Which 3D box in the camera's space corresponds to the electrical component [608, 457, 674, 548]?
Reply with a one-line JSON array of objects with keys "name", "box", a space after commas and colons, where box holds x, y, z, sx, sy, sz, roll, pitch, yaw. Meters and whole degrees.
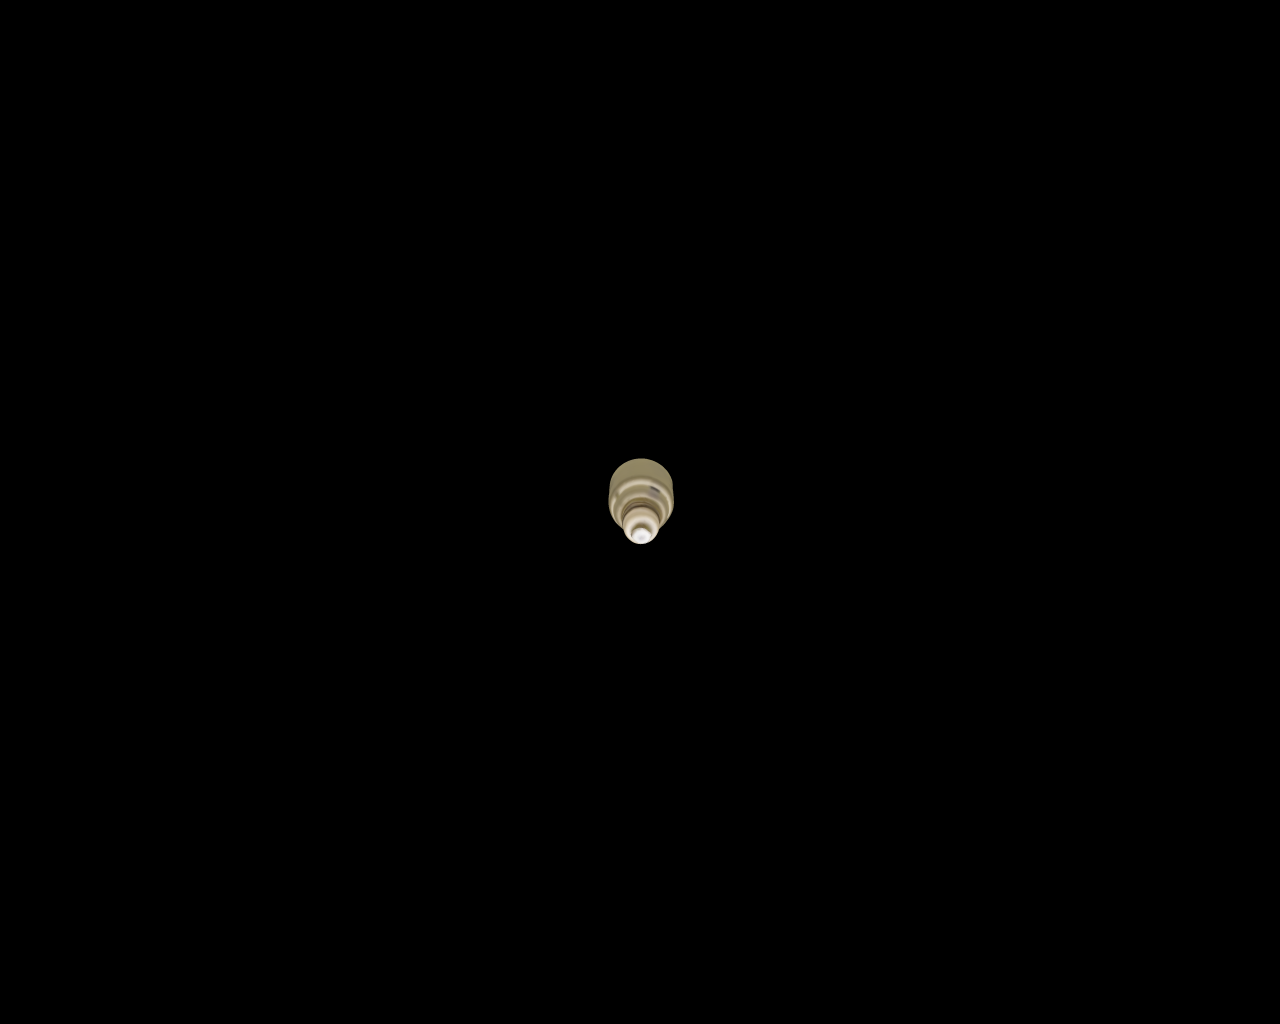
[{"name": "electrical component", "box": [0.001, -0.003, 0.650, 0.040, 0.040, 0.078, 0, 27, 0]}]
